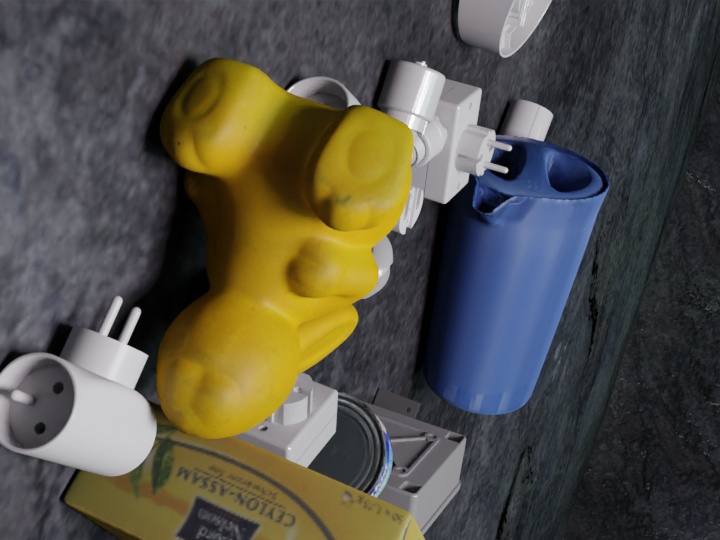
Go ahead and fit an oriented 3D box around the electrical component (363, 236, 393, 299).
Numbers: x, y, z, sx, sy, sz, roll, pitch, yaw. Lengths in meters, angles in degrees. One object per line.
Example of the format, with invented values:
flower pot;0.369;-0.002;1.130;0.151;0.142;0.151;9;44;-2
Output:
electrical component;0.000;0.000;0.756;0.062;0.048;0.048;81;33;-64

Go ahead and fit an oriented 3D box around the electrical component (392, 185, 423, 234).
electrical component;0.016;-0.049;0.746;0.040;0.046;0.040;-50;154;-37

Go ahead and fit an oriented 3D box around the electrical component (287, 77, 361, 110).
electrical component;-0.026;-0.060;0.636;0.079;0.044;0.077;-63;158;-19

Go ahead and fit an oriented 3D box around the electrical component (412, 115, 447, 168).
electrical component;0.037;-0.090;0.784;0.061;0.035;0.035;-44;146;-46

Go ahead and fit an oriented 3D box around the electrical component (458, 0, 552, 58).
electrical component;0.119;-0.216;0.839;0.099;0.064;0.099;-51;151;-43

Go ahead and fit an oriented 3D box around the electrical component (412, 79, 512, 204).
electrical component;0.080;-0.095;0.830;0.047;0.076;0.083;-43;146;-51

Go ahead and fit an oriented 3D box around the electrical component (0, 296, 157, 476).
electrical component;-0.122;0.051;0.491;0.079;0.043;0.077;-68;159;-11

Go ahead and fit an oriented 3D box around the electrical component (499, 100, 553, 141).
electrical component;0.152;-0.118;1.035;0.081;0.043;0.043;-69;159;-6

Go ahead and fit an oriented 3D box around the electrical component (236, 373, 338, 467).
electrical component;-0.049;0.088;0.699;0.065;0.047;0.076;-46;148;-48

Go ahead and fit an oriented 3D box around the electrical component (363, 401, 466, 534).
electrical component;0.012;0.155;0.826;0.109;0.109;0.056;-32;134;-59

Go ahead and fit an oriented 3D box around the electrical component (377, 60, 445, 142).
electrical component;0.031;-0.109;0.744;0.040;0.040;0.078;10;98;-69
